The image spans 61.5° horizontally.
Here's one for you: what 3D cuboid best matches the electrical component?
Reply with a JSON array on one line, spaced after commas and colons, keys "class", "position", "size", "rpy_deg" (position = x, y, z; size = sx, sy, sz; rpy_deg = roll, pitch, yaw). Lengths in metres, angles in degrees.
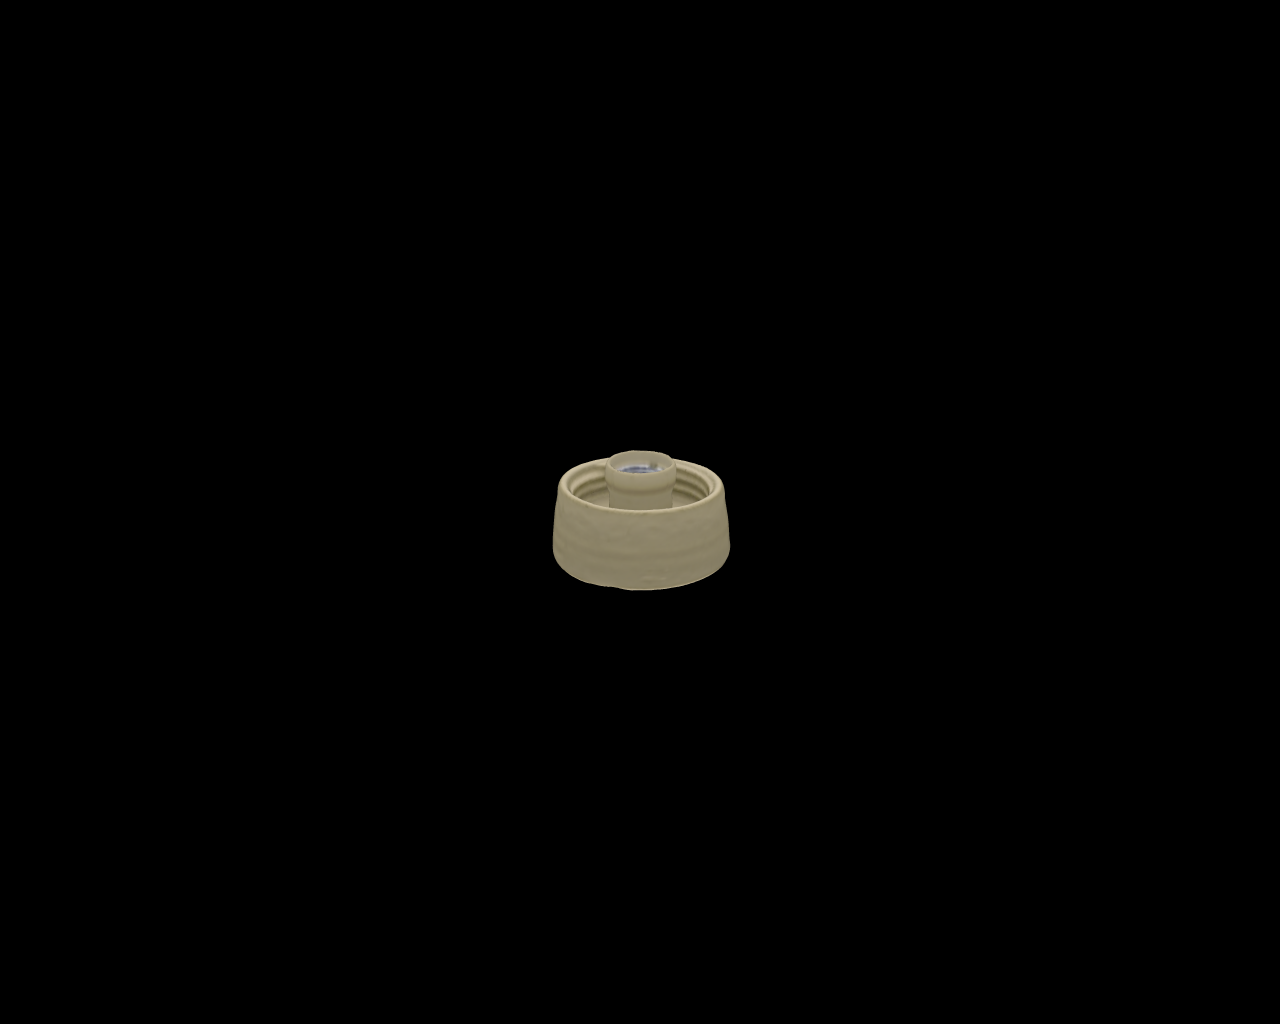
[{"class": "electrical component", "position": [0.001, -0.003, 0.650], "size": [0.108, 0.060, 0.108], "rpy_deg": [0, 22, 0]}]
